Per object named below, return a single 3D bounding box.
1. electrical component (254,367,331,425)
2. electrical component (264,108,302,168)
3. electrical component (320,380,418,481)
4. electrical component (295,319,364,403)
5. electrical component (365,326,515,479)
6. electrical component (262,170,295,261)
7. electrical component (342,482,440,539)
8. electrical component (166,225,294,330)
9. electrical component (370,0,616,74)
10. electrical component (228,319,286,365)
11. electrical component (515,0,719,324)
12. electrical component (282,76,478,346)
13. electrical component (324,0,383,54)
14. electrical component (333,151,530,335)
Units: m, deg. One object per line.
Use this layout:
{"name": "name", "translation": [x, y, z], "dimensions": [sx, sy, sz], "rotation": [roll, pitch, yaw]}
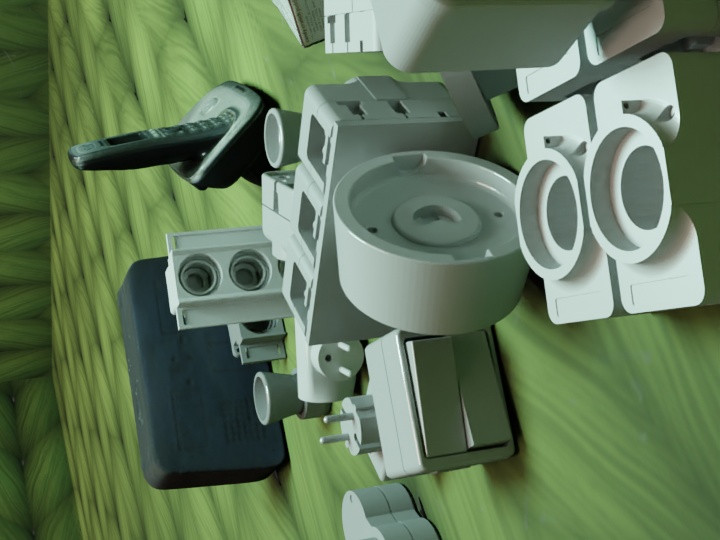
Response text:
{"name": "electrical component", "translation": [-0.057, 0.105, 0.904], "dimensions": [0.045, 0.055, 0.045], "rotation": [175, 90, -69]}
{"name": "electrical component", "translation": [-0.040, -0.100, 0.811], "dimensions": [0.045, 0.055, 0.045], "rotation": [175, 90, -69]}
{"name": "electrical component", "translation": [0.011, 0.099, 0.696], "dimensions": [0.047, 0.077, 0.065], "rotation": [-119, 32, -46]}
{"name": "electrical component", "translation": [-0.021, 0.062, 0.819], "dimensions": [0.079, 0.043, 0.077], "rotation": [-164, 70, -67]}
{"name": "electrical component", "translation": [0.045, 0.068, 0.622], "dimensions": [0.061, 0.062, 0.096], "rotation": [142, 120, -65]}
{"name": "electrical component", "translation": [-0.039, -0.040, 0.825], "dimensions": [0.095, 0.054, 0.059], "rotation": [-147, 55, -64]}
{"name": "electrical component", "translation": [0.014, 0.197, 0.718], "dimensions": [0.138, 0.074, 0.052], "rotation": [-135, 44, -59]}
{"name": "electrical component", "translation": [-0.096, 0.007, 0.890], "dimensions": [0.063, 0.121, 0.078], "rotation": [141, 121, -68]}
{"name": "electrical component", "translation": [0.042, -0.135, 0.392], "dimensions": [0.057, 0.078, 0.113], "rotation": [126, 135, -63]}
{"name": "electrical component", "translation": [-0.101, 0.053, 1.024], "dimensions": [0.063, 0.042, 0.081], "rotation": [126, 136, -62]}
{"name": "electrical component", "translation": [0.108, -0.076, 0.429], "dimensions": [0.105, 0.060, 0.186], "rotation": [161, 102, -68]}
{"name": "electrical component", "translation": [0.008, -0.036, 0.655], "dimensions": [0.061, 0.089, 0.150], "rotation": [-122, 34, -50]}
{"name": "electrical component", "translation": [0.015, -0.163, 0.663], "dimensions": [0.089, 0.050, 0.055], "rotation": [-156, 62, -66]}
{"name": "electrical component", "translation": [0.039, -0.010, 0.566], "dimensions": [0.108, 0.108, 0.060], "rotation": [-122, 27, -49]}
